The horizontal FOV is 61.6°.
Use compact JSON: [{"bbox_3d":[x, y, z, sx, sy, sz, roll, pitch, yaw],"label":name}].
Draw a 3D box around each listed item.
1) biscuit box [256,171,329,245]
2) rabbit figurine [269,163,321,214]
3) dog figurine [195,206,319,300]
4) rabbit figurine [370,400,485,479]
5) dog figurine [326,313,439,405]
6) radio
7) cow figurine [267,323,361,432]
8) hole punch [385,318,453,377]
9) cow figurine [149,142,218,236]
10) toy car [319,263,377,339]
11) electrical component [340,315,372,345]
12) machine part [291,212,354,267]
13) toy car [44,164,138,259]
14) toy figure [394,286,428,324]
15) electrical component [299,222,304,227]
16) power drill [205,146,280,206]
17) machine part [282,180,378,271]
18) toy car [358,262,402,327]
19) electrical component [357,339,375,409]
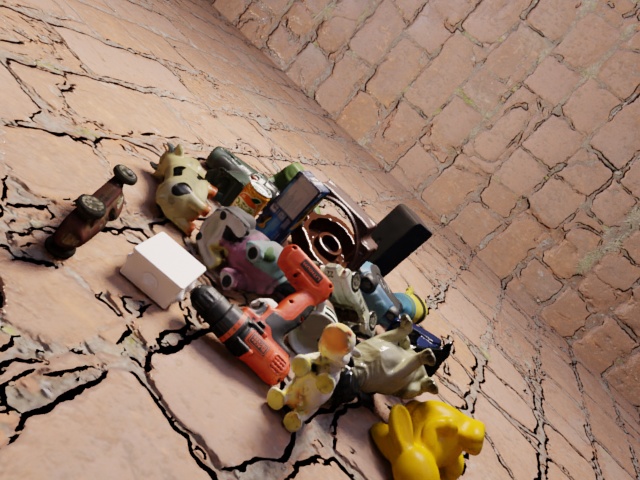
[{"bbox_3d":[-0.074,-0.040,1.028,0.059,0.202,0.063,46,17,8],"label":"biscuit box"},{"bbox_3d":[-0.060,-0.102,1.390,0.170,0.121,0.159,60,12,-3],"label":"rabbit figurine"},{"bbox_3d":[-0.097,0.039,0.970,0.192,0.108,0.219,50,16,32],"label":"dog figurine"},{"bbox_3d":[0.163,0.326,0.836,0.162,0.122,0.173,41,37,6],"label":"rabbit figurine"},{"bbox_3d":[0.083,0.228,0.887,0.121,0.191,0.172,-124,-166,-53],"label":"dog figurine"},{"bbox_3d":[0.159,0.021,1.319,0.131,0.229,0.073,18,34,-58],"label":"radio"},{"bbox_3d":[0.005,0.181,0.749,0.068,0.167,0.098,43,19,19],"label":"cow figurine"},{"bbox_3d":[0.174,0.225,1.059,0.115,0.142,0.092,17,25,-29],"label":"hole punch"},{"bbox_3d":[-0.259,-0.103,0.998,0.127,0.085,0.195,41,18,-22],"label":"cow figurine"},{"bbox_3d":[0.052,0.119,1.017,0.056,0.074,0.201,-58,139,-33],"label":"toy car"},{"bbox_3d":[0.048,0.176,0.969,0.045,0.102,0.078,20,54,-46],"label":"electrical component"},{"bbox_3d":[0.015,0.017,1.230,0.179,0.056,0.179,25,43,-25],"label":"machine part"},{"bbox_3d":[-0.308,-0.042,0.748,0.053,0.089,0.202,37,18,-14],"label":"toy car"},{"bbox_3d":[0.203,0.170,1.309,0.089,0.082,0.180,60,19,17],"label":"toy figure"},{"bbox_3d":[-0.084,-0.034,1.181,0.094,0.063,0.021,15,-27,22],"label":"electrical component"},{"bbox_3d":[-0.168,-0.119,1.214,0.232,0.086,0.207,38,22,-5],"label":"power drill"},{"bbox_3d":[-0.002,-0.003,1.086,0.201,0.201,0.087,45,15,9],"label":"machine part"},{"bbox_3d":[0.104,0.127,1.165,0.161,0.103,0.109,56,17,-5],"label":"toy car"},{"bbox_3d":[0.083,0.240,0.962,0.075,0.047,0.119,35,18,-19],"label":"electrical component"}]
